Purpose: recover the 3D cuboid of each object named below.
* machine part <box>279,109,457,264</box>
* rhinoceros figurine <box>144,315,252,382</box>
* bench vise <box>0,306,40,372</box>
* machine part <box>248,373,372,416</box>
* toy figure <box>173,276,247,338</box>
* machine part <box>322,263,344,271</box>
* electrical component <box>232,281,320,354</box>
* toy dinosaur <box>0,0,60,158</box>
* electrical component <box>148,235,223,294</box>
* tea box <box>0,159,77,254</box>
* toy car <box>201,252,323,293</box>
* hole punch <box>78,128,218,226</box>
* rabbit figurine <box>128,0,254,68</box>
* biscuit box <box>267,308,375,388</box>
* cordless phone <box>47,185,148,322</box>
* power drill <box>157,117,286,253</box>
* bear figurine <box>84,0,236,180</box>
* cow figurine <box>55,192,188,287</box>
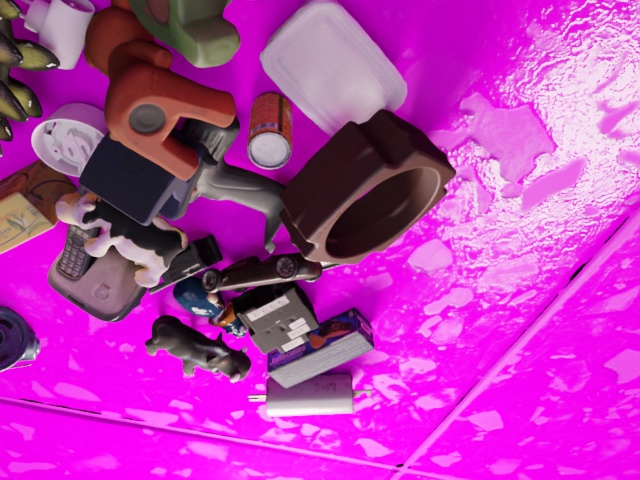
[{"bbox_3d":[0.061,-0.061,0.698,0.201,0.087,0.201,-43,153,24],"label":"machine part"},{"bbox_3d":[-0.209,0.187,0.939,0.190,0.073,0.112,33,139,-21],"label":"rhinoceros figurine"},{"bbox_3d":[-0.584,0.159,0.879,0.223,0.129,0.240,11,146,-20],"label":"bench vise"},{"bbox_3d":[-0.020,0.304,1.055,0.243,0.079,0.079,-2,129,1],"label":"machine part"},{"bbox_3d":[-0.177,0.115,0.909,0.154,0.064,0.058,42,78,-35],"label":"toy figure"},{"bbox_3d":[-0.002,-0.003,0.834,0.084,0.039,0.138,-16,130,21],"label":"machine part"},{"bbox_3d":[-0.070,0.130,0.912,0.115,0.058,0.134,-25,126,4],"label":"electrical component"},{"bbox_3d":[-0.427,-0.186,0.609,0.471,0.105,0.198,-27,122,40],"label":"toy dinosaur"},{"bbox_3d":[-0.218,0.039,0.830,0.119,0.075,0.047,-23,92,20],"label":"electrical component"},{"bbox_3d":[-0.440,-0.037,0.753,0.170,0.098,0.068,-21,126,17],"label":"tea box"},{"bbox_3d":[-0.092,0.049,0.828,0.202,0.053,0.089,-10,173,27],"label":"toy car"},{"bbox_3d":[-0.215,-0.088,0.659,0.142,0.092,0.115,32,109,12],"label":"hole punch"},{"bbox_3d":[-0.109,-0.266,0.557,0.159,0.170,0.121,25,136,33],"label":"rabbit figurine"},{"bbox_3d":[-0.002,0.199,0.982,0.203,0.059,0.062,-28,126,19],"label":"biscuit box"},{"bbox_3d":[-0.315,0.015,0.795,0.147,0.089,0.184,28,114,15],"label":"cordless phone"},{"bbox_3d":[-0.142,-0.063,0.760,0.207,0.086,0.232,30,120,-14],"label":"power drill"},{"bbox_3d":[-0.193,-0.180,0.605,0.132,0.196,0.120,20,121,-41],"label":"bear figurine"},{"bbox_3d":[-0.265,-0.019,0.717,0.167,0.068,0.098,37,124,-17],"label":"cow figurine"}]
